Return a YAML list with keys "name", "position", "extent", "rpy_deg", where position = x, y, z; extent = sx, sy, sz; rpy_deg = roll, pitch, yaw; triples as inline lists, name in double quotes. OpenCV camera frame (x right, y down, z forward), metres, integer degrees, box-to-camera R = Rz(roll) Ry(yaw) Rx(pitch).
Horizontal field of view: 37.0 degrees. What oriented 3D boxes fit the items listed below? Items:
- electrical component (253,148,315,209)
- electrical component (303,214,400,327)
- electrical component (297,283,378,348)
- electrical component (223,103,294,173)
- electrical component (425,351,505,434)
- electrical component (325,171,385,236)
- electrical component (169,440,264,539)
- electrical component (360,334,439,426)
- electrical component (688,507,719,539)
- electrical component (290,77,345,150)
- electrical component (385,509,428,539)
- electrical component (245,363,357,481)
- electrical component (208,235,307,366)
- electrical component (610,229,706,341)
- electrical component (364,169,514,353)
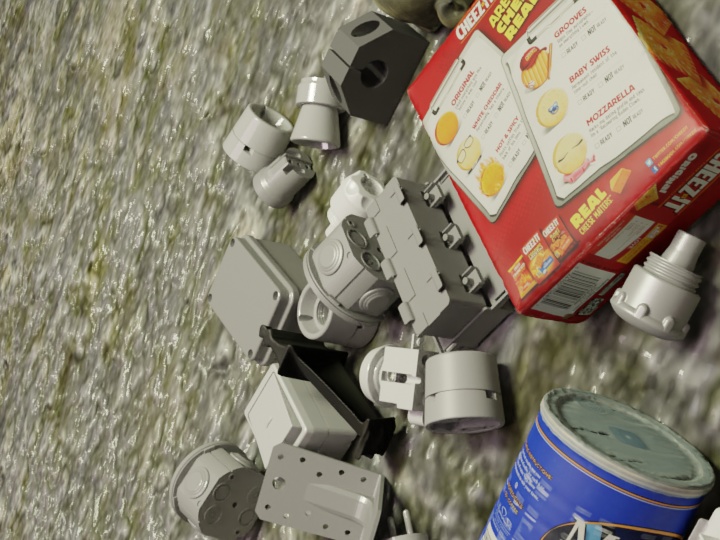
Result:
- name: "electrical component"
  position: [-0.069, -0.084, 0.982]
  extent: [0.046, 0.040, 0.040]
  rpy_deg: [-39, 53, 33]
- name: "electrical component"
  position: [0.000, 0.000, 0.839]
  extent: [0.051, 0.080, 0.080]
  rpy_deg: [-46, 48, 30]
- name: "electrical component"
  position: [-0.019, 0.034, 0.881]
  extent: [0.055, 0.047, 0.055]
  rpy_deg: [-16, 70, 50]
- name: "electrical component"
  position: [-0.094, -0.124, 1.012]
  extent: [0.047, 0.055, 0.055]
  rpy_deg: [-57, 43, 23]
- name: "electrical component"
  position: [0.072, 0.085, 0.747]
  extent: [0.055, 0.055, 0.047]
  rpy_deg: [-25, 59, 47]
- name: "electrical component"
  position: [-0.006, -0.048, 0.887]
  extent: [0.062, 0.043, 0.043]
  rpy_deg: [-51, 46, 35]
- name: "electrical component"
  position: [-0.125, 0.197, 0.959]
  extent: [0.051, 0.080, 0.080]
  rpy_deg: [28, 105, 46]
- name: "electrical component"
  position: [0.033, 0.081, 0.805]
  extent: [0.055, 0.048, 0.066]
  rpy_deg: [2, 84, 46]
- name: "electrical component"
  position: [0.188, 0.191, 0.559]
  extent: [0.063, 0.079, 0.121]
  rpy_deg: [-116, 45, -67]
- name: "electrical component"
  position: [-0.036, -0.137, 0.945]
  extent: [0.045, 0.045, 0.055]
  rpy_deg: [4, 85, 53]
- name: "electrical component"
  position: [0.035, 0.214, 0.774]
  extent: [0.077, 0.043, 0.079]
  rpy_deg: [-36, 56, 43]
- name: "electrical component"
  position: [-0.056, 0.122, 0.898]
  extent: [0.061, 0.061, 0.096]
  rpy_deg: [-59, 42, 26]
- name: "electrical component"
  position: [-0.082, 0.027, 0.958]
  extent: [0.113, 0.057, 0.078]
  rpy_deg: [46, 118, 47]
- name: "electrical component"
  position: [0.180, 0.007, 0.631]
  extent: [0.048, 0.048, 0.062]
  rpy_deg: [38, 105, 50]
- name: "electrical component"
  position: [0.054, -0.008, 0.782]
  extent: [0.078, 0.063, 0.121]
  rpy_deg: [-49, 47, 35]
